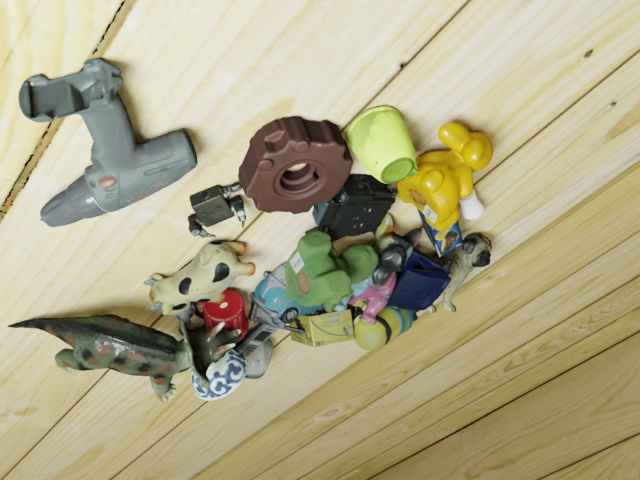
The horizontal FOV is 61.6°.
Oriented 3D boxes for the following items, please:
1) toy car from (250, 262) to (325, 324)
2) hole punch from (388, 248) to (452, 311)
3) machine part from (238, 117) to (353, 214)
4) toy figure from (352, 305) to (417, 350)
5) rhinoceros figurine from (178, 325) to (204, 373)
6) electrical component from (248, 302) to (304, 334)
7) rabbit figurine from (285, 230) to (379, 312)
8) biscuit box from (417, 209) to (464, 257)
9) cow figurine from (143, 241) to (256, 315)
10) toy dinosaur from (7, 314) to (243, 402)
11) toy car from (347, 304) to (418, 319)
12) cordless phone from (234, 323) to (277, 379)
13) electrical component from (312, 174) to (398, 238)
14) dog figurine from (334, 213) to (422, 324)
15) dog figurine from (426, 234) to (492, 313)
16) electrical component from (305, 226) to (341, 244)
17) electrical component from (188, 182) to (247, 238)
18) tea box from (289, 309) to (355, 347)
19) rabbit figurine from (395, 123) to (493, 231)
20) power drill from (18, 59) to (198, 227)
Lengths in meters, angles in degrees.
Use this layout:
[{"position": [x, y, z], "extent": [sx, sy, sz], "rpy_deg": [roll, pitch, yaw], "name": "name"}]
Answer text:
[{"position": [-0.050, 0.096, 1.072], "extent": [0.161, 0.109, 0.102], "rpy_deg": [-2, 118, -40], "name": "toy car"}, {"position": [0.203, 0.093, 1.129], "extent": [0.116, 0.092, 0.142], "rpy_deg": [27, 124, -2], "name": "hole punch"}, {"position": [-0.036, -0.108, 0.828], "extent": [0.179, 0.056, 0.179], "rpy_deg": [-15, 147, -10], "name": "machine part"}, {"position": [0.146, 0.180, 1.176], "extent": [0.180, 0.082, 0.089], "rpy_deg": [-16, 176, -35], "name": "toy figure"}, {"position": [-0.263, 0.231, 1.167], "extent": [0.190, 0.073, 0.112], "rpy_deg": [-35, 143, 20], "name": "rhinoceros figurine"}, {"position": [-0.088, 0.161, 1.125], "extent": [0.119, 0.047, 0.075], "rpy_deg": [15, 172, -7], "name": "electrical component"}, {"position": [0.032, 0.065, 0.965], "extent": [0.170, 0.121, 0.159], "rpy_deg": [-13, 148, -36], "name": "rabbit figurine"}, {"position": [0.234, -0.044, 1.060], "extent": [0.059, 0.063, 0.202], "rpy_deg": [-27, 146, 6], "name": "biscuit box"}, {"position": [-0.224, 0.074, 0.958], "extent": [0.195, 0.085, 0.127], "rpy_deg": [-39, 148, 28], "name": "cow figurine"}, {"position": [-0.339, 0.184, 0.943], "extent": [0.405, 0.131, 0.192], "rpy_deg": [15, 142, -19], "name": "toy dinosaur"}, {"position": [0.156, 0.153, 1.267], "extent": [0.202, 0.089, 0.053], "rpy_deg": [1, 158, -28], "name": "toy car"}, {"position": [-0.138, 0.235, 1.236], "extent": [0.184, 0.089, 0.146], "rpy_deg": [-41, 142, 20], "name": "cordless phone"}, {"position": [0.055, -0.059, 0.948], "extent": [0.134, 0.058, 0.114], "rpy_deg": [-5, 141, -24], "name": "electrical component"}, {"position": [0.114, 0.051, 1.094], "extent": [0.108, 0.191, 0.219], "rpy_deg": [28, 102, -7], "name": "dog figurine"}, {"position": [0.281, 0.057, 1.217], "extent": [0.172, 0.121, 0.190], "rpy_deg": [2, 126, -36], "name": "dog figurine"}, {"position": [-0.002, -0.003, 1.025], "extent": [0.094, 0.021, 0.063], "rpy_deg": [-22, 146, 3], "name": "electrical component"}, {"position": [-0.164, -0.044, 0.857], "extent": [0.102, 0.045, 0.078], "rpy_deg": [-19, 148, -4], "name": "electrical component"}, {"position": [-0.001, 0.189, 1.187], "extent": [0.098, 0.068, 0.170], "rpy_deg": [-8, 176, -21], "name": "tea box"}, {"position": [0.222, -0.127, 0.906], "extent": [0.173, 0.122, 0.162], "rpy_deg": [-37, 154, -14], "name": "rabbit figurine"}, {"position": [-0.283, -0.109, 0.671], "extent": [0.232, 0.086, 0.207], "rpy_deg": [-20, 143, -5], "name": "power drill"}]
